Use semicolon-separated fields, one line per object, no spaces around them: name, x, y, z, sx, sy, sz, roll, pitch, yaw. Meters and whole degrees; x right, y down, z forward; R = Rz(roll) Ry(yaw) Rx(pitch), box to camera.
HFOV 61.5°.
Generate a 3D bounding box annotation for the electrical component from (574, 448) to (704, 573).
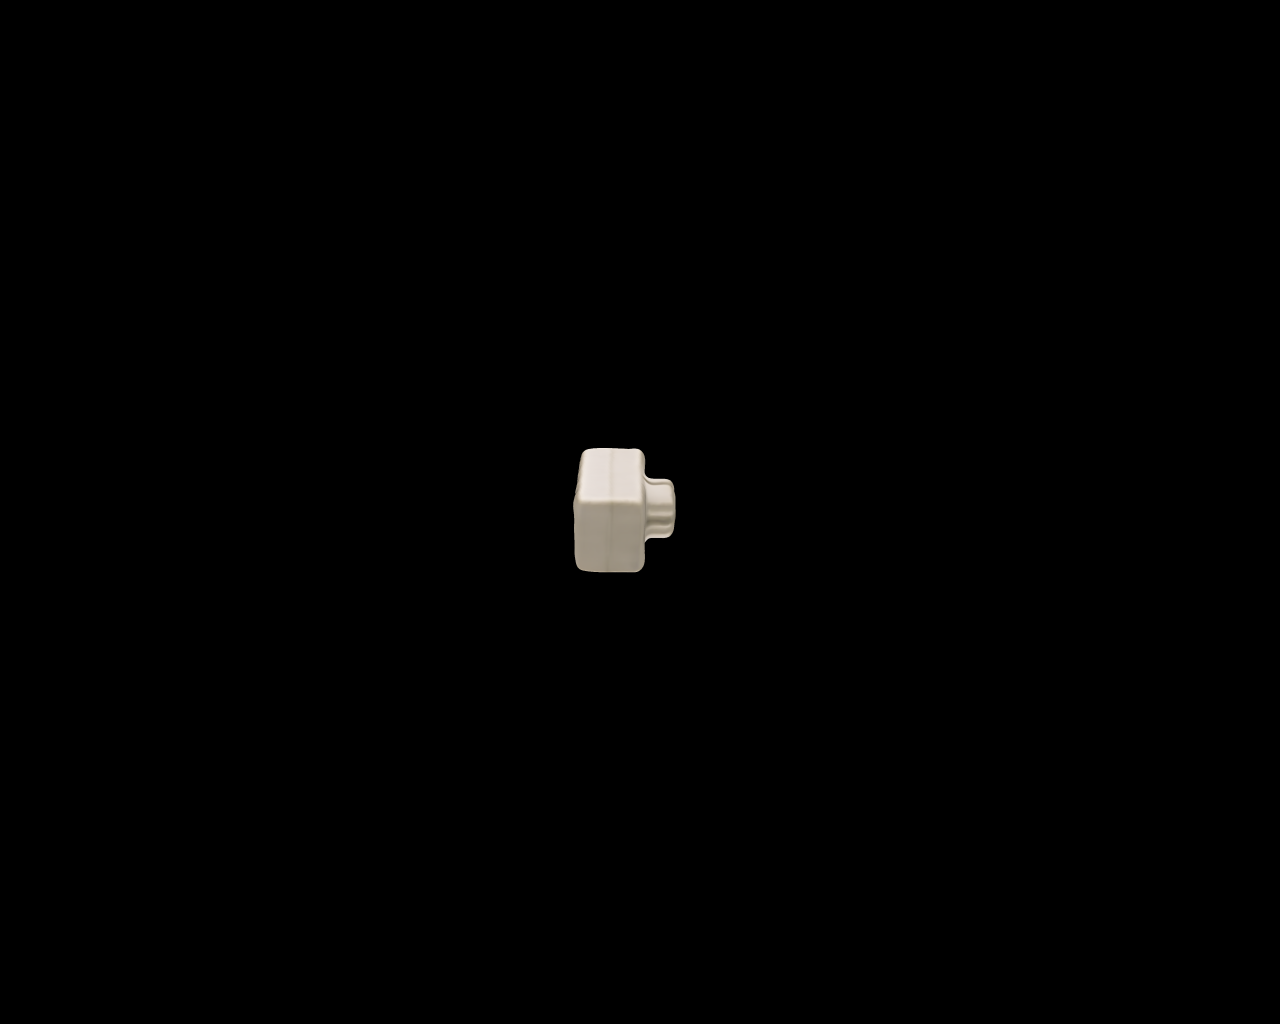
electrical component;0.001;-0.003;0.650;0.076;0.047;0.083;0;25;0
